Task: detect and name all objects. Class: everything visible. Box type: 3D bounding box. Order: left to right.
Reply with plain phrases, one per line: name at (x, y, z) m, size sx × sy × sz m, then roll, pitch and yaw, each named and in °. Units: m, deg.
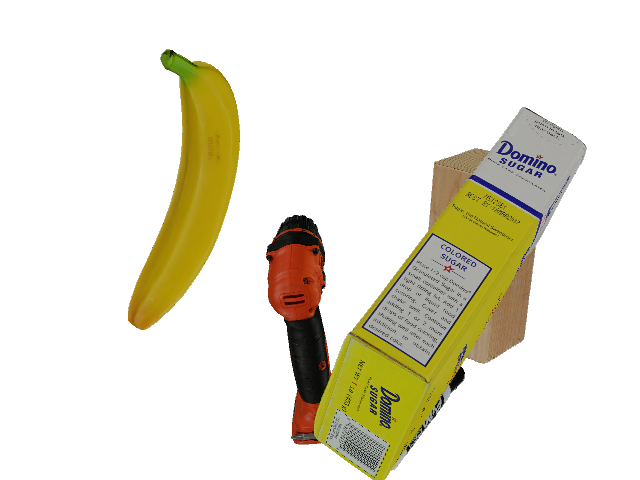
banana at (-0.085, -0.034, 0.680) m, size 0.069 × 0.198 × 0.037 m, roll -12°, pitch 36°, yaw -35°
power drill at (-0.013, 0.081, 1.006) m, size 0.057 × 0.187 × 0.184 m, roll -9°, pitch 19°, yaw 5°
marker at (0.073, 0.122, 0.765) m, size 0.020 × 0.020 × 0.120 m, roll 0°, pitch 25°, yaw 34°
sugar box at (0.065, 0.022, 0.510) m, size 0.048 × 0.093 × 0.176 m, roll 33°, pitch 53°, yaw 13°
wood block at (0.175, 0.015, 1.163) m, size 0.090 × 0.206 × 0.090 m, roll 18°, pitch 25°, yaw 36°
